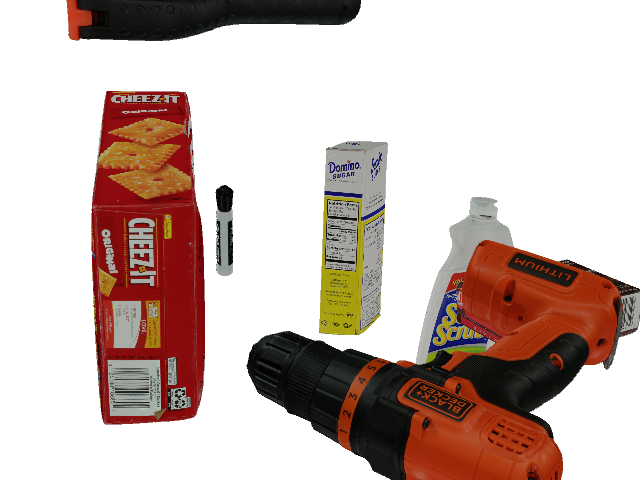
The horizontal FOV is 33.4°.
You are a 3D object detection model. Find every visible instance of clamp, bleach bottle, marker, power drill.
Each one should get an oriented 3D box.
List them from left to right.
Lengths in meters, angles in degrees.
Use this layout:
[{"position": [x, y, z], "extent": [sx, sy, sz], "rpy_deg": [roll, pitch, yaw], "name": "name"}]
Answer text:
[{"position": [-0.075, -0.150, 0.650], "extent": [0.171, 0.039, 0.120], "rpy_deg": [-8, 22, -24], "name": "clamp"}, {"position": [-0.105, -0.011, 1.174], "extent": [0.020, 0.121, 0.020], "rpy_deg": [2, 41, -2], "name": "marker"}, {"position": [0.076, 0.067, 0.612], "extent": [0.185, 0.057, 0.187], "rpy_deg": [22, 38, 28], "name": "power drill"}, {"position": [0.164, 0.074, 1.223], "extent": [0.103, 0.251, 0.068], "rpy_deg": [9, 14, 16], "name": "bleach bottle"}]

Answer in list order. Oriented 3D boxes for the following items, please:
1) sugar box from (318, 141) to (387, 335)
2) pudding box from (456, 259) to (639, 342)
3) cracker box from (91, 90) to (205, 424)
[{"position": [0.032, -0.004, 1.020], "extent": [0.048, 0.176, 0.093], "rpy_deg": [3, 9, 16], "name": "sugar box"}, {"position": [0.174, 0.051, 0.821], "extent": [0.113, 0.039, 0.090], "rpy_deg": [-8, 19, -25], "name": "pudding box"}, {"position": [-0.121, 0.003, 0.765], "extent": [0.072, 0.164, 0.214], "rpy_deg": [-1, 27, -7], "name": "cracker box"}]
